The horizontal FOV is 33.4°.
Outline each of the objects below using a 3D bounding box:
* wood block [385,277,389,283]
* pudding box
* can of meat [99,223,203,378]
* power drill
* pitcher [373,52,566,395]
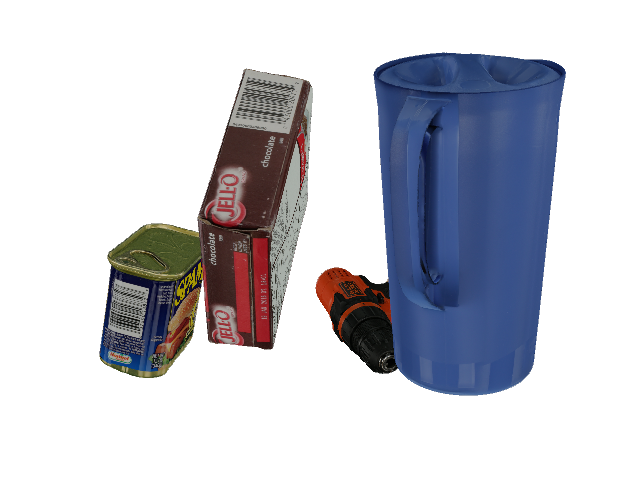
[{"bbox_3d":[0.156,0.080,1.617,0.091,0.090,0.206,4,21,14],"label":"wood block"},{"bbox_3d":[-0.031,-0.016,0.537,0.039,0.113,0.090,9,-43,5],"label":"pudding box"},{"bbox_3d":[-0.123,0.044,0.794,0.057,0.084,0.102,14,19,7],"label":"can of meat"},{"bbox_3d":[0.104,0.072,1.119,0.187,0.057,0.184,-7,27,-16],"label":"power drill"},{"bbox_3d":[0.102,-0.010,0.780,0.149,0.243,0.145,-8,21,-15],"label":"pitcher"}]
